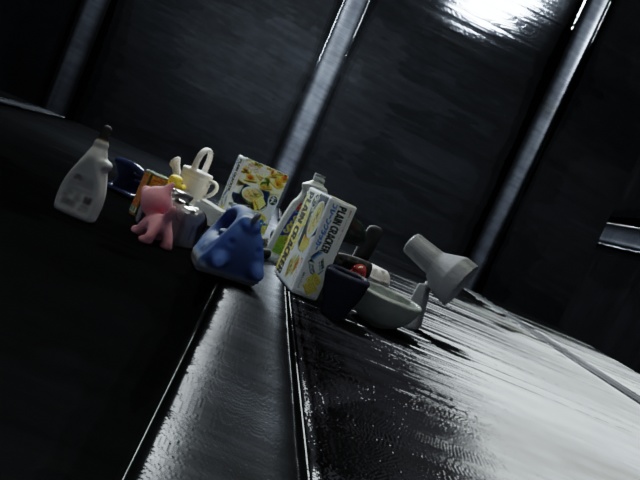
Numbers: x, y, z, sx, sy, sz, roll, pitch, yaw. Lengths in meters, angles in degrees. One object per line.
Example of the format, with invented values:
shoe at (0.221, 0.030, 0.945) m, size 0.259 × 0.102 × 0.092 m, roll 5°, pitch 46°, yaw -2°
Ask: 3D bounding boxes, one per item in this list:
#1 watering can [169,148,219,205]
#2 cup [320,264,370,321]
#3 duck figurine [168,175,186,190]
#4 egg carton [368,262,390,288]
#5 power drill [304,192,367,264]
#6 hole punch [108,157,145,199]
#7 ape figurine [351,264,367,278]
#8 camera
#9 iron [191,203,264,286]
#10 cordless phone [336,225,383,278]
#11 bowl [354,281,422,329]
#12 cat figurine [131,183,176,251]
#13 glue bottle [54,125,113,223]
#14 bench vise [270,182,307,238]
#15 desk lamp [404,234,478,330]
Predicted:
watering can at (-0.394, -0.202, 1.793) m, size 0.173 × 0.194 × 0.101 m, roll 23°, pitch 5°, yaw -9°
cup at (0.034, 0.103, 1.127) m, size 0.092 × 0.095 × 0.117 m, roll 21°, pitch 6°, yaw -26°
duck figurine at (-0.438, -0.152, 1.683) m, size 0.077 × 0.086 × 0.105 m, roll 27°, pitch 6°, yaw 37°
egg carton at (0.139, 0.104, 1.742) m, size 0.149 × 0.069 × 0.108 m, roll 27°, pitch 6°, yaw 33°
power drill at (0.013, 0.005, 1.401) m, size 0.231 × 0.208 × 0.075 m, roll 18°, pitch 7°, yaw -46°
hole punch at (-0.487, -0.158, 1.498) m, size 0.108 × 0.091 × 0.101 m, roll 25°, pitch 5°, yaw 21°
ape figurine at (0.082, 0.100, 1.387) m, size 0.076 × 0.092 × 0.077 m, roll 21°, pitch 6°, yaw -27°
camera at (-0.290, -0.050, 1.214) m, size 0.142 × 0.101 × 0.137 m, roll 26°, pitch 6°, yaw 30°
iron at (-0.171, -0.009, 1.095) m, size 0.119 × 0.141 × 0.257 m, roll 21°, pitch 6°, yaw -26°
cordless phone at (0.092, 0.033, 1.598) m, size 0.148 × 0.185 × 0.093 m, roll 19°, pitch 7°, yaw -40°
bowl at (0.129, 0.145, 1.230) m, size 0.167 × 0.075 × 0.167 m, roll 23°, pitch 5°, yaw -2°
cat figurine at (-0.308, -0.056, 1.095) m, size 0.067 × 0.118 × 0.127 m, roll 20°, pitch 6°, yaw -38°
glue bottle at (-0.407, -0.123, 1.021) m, size 0.078 × 0.173 × 0.037 m, roll 23°, pitch 5°, yaw 0°
bench vise at (-0.031, -0.051, 1.724) m, size 0.207 × 0.220 × 0.122 m, roll 25°, pitch 5°, yaw 16°
desk lamp at (0.246, 0.107, 1.373) m, size 0.202 × 0.213 × 0.118 m, roll 26°, pitch 5°, yaw 23°
